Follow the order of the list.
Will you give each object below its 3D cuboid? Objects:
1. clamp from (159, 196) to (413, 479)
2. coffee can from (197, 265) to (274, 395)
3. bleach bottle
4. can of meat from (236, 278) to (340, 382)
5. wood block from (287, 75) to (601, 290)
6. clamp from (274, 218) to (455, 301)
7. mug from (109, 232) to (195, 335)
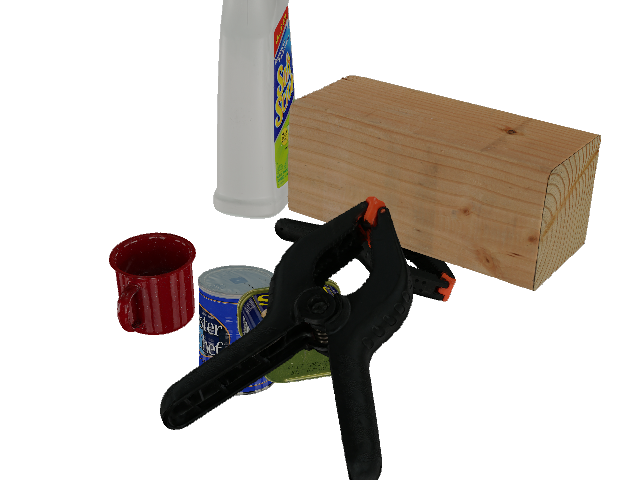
[{"bbox_3d":[0.008,0.052,0.565,0.120,0.171,0.039,26,-26,20],"label":"clamp"},{"bbox_3d":[-0.107,0.115,1.383,0.103,0.140,0.103,2,19,-1],"label":"coffee can"},{"bbox_3d":[-0.059,-0.153,0.955,0.068,0.251,0.102,8,29,15],"label":"bleach bottle"},{"bbox_3d":[-0.017,0.083,0.974,0.102,0.057,0.084,-8,28,-16],"label":"can of meat"},{"bbox_3d":[0.085,-0.049,0.780,0.206,0.090,0.090,19,32,30],"label":"wood block"},{"bbox_3d":[0.060,0.007,1.243,0.210,0.036,0.164,39,43,27],"label":"clamp"},{"bbox_3d":[-0.184,0.055,1.158,0.093,0.081,0.117,10,33,17],"label":"mug"}]
